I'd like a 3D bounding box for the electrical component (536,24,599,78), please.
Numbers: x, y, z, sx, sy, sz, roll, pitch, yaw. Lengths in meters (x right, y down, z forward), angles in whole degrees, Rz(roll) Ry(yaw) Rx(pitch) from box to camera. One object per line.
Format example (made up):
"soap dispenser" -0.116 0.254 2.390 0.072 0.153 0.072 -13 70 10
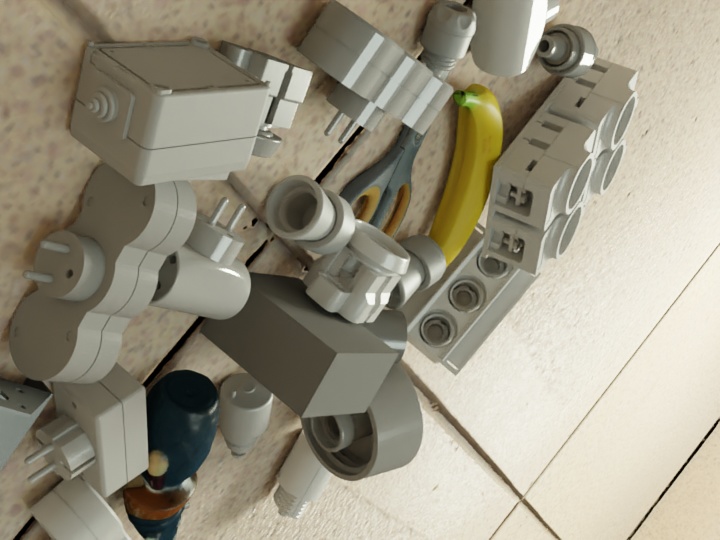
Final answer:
"electrical component" 0.166 -0.182 0.887 0.062 0.043 0.043 -6 126 -52

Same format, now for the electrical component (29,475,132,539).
"electrical component" -0.199 0.203 0.748 0.074 0.052 0.138 -41 150 -23

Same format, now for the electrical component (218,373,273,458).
"electrical component" -0.090 0.115 0.828 0.040 0.040 0.078 -28 143 -39

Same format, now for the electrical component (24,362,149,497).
"electrical component" -0.178 0.107 0.679 0.076 0.047 0.083 -33 147 -36

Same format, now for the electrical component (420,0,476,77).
"electrical component" 0.058 -0.157 0.761 0.035 0.035 0.061 -20 139 -46

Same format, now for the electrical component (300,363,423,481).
"electrical component" -0.006 0.124 0.900 0.060 0.108 0.108 -16 134 -41

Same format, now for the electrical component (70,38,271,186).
"electrical component" -0.106 -0.081 0.566 0.096 0.062 0.061 -16 134 -49

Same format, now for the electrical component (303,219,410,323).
"electrical component" 0.000 0.000 0.790 0.057 0.058 0.078 -55 160 13

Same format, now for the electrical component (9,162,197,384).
"electrical component" -0.154 -0.001 0.593 0.138 0.052 0.074 -59 151 8

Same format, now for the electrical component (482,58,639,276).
"electrical component" 0.181 -0.094 0.945 0.186 0.060 0.105 -50 155 -36

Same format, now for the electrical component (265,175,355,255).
"electrical component" -0.033 -0.037 0.743 0.045 0.045 0.055 -56 152 4

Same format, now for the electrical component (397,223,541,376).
"electrical component" 0.095 0.027 0.984 0.121 0.079 0.063 -49 173 -9

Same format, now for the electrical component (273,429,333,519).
"electrical component" -0.051 0.186 0.962 0.043 0.043 0.081 7 115 -59

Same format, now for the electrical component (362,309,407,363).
"electrical component" -0.007 0.051 0.864 0.081 0.043 0.043 6 122 -19

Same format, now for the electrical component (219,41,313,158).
"electrical component" -0.063 -0.099 0.631 0.066 0.048 0.055 2 112 -58

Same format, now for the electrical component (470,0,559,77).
"electrical component" 0.122 -0.195 0.805 0.079 0.043 0.077 -35 146 -31

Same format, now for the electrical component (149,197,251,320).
"electrical component" -0.099 -0.010 0.674 0.079 0.044 0.077 -58 151 7

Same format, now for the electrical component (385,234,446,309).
"electrical component" 0.038 0.000 0.892 0.055 0.045 0.045 -33 146 -34

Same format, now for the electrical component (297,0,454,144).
"electrical component" 0.003 -0.115 0.703 0.073 0.052 0.138 -55 152 9
